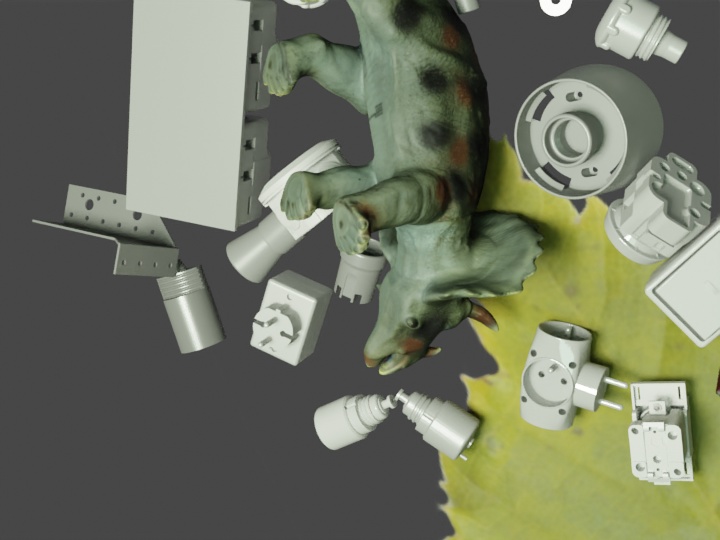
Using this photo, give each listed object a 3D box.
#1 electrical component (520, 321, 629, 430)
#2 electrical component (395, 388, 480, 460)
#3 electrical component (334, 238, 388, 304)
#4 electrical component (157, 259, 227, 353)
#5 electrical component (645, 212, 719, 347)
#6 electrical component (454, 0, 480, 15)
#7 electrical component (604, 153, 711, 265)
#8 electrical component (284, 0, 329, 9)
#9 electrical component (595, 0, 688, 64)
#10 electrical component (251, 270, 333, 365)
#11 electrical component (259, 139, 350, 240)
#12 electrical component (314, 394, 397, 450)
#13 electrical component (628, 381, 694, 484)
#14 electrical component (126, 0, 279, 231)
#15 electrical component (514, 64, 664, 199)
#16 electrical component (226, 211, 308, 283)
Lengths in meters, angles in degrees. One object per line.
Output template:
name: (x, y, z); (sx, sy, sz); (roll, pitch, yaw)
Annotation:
electrical component: (0.172, 0.089, 0.851); (0.079, 0.044, 0.077); (17, 109, 24)
electrical component: (0.065, 0.126, 0.909); (0.078, 0.040, 0.040); (33, 113, 11)
electrical component: (0.000, 0.000, 0.904); (0.040, 0.040, 0.046); (23, 117, 15)
electrical component: (-0.154, 0.030, 0.970); (0.043, 0.043, 0.081); (-15, 97, 24)
electrical component: (0.264, 0.001, 0.785); (0.061, 0.061, 0.096); (46, 115, 6)
electrical component: (0.074, -0.226, 0.814); (0.048, 0.048, 0.062); (-13, 105, 24)
electrical component: (0.217, -0.041, 0.789); (0.058, 0.078, 0.057); (30, 134, -8)
electrical component: (-0.050, -0.231, 0.851); (0.048, 0.062, 0.048); (6, 105, 21)
electrical component: (0.205, -0.171, 0.775); (0.062, 0.048, 0.048); (30, 113, 5)
electrical component: (-0.066, 0.045, 0.920); (0.047, 0.077, 0.065); (24, 111, 15)
electrical component: (-0.039, -0.066, 0.880); (0.080, 0.080, 0.051); (-36, 94, 25)
electrical component: (-0.003, 0.127, 0.936); (0.078, 0.040, 0.040); (-26, 93, 25)
electrical component: (0.232, 0.129, 0.829); (0.042, 0.064, 0.081); (-4, 101, 22)
electrical component: (-0.133, -0.137, 0.909); (0.105, 0.060, 0.186); (12, 108, 19)
electrical component: (0.169, -0.102, 0.809); (0.099, 0.064, 0.099); (13, 112, 33)
electrical component: (-0.078, -0.025, 0.927); (0.065, 0.044, 0.044); (-40, 87, 21)
